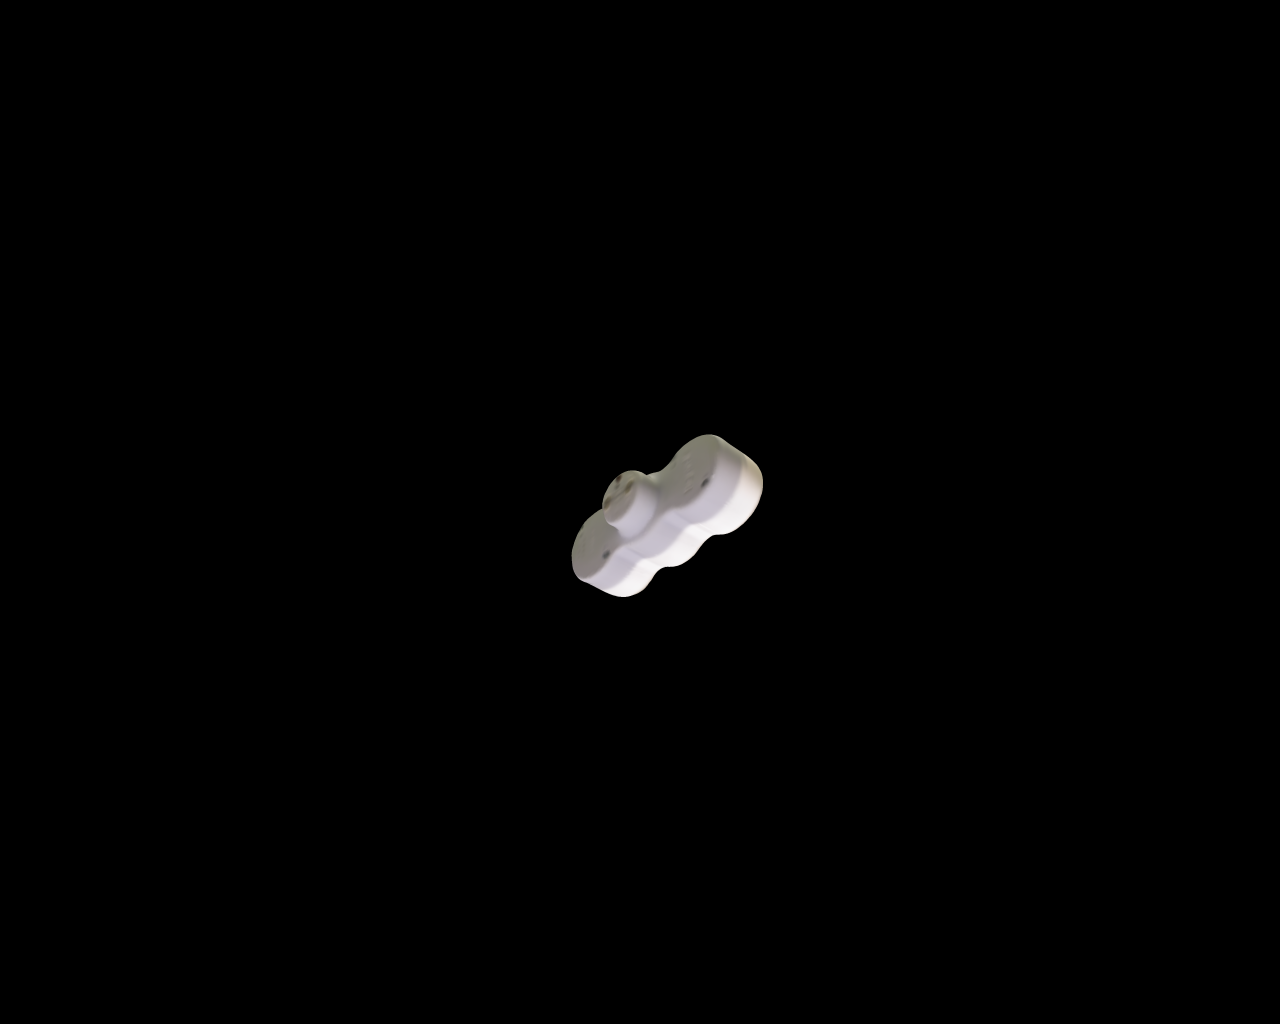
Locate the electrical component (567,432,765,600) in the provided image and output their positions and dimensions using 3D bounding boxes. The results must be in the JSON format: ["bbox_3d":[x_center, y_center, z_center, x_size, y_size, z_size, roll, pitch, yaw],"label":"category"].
[{"bbox_3d":[0.001,-0.003,0.650,0.073,0.052,0.138,30,-49,-31],"label":"electrical component"}]
